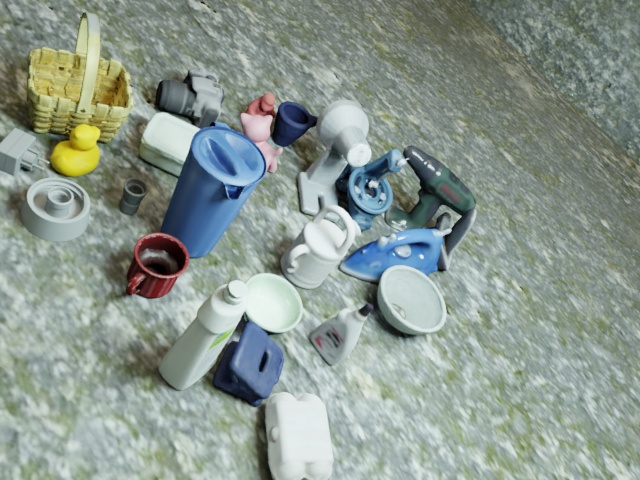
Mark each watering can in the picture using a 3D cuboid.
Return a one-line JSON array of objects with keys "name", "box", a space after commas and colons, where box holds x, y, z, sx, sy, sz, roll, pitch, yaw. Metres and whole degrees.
[{"name": "watering can", "box": [0.009, 0.002, 1.147, 0.101, 0.193, 0.173, 39, 42, 0]}]

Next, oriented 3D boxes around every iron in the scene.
[{"name": "iron", "box": [0.176, 0.021, 1.288, 0.259, 0.141, 0.118, -3, 57, -37]}]

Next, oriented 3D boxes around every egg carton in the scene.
[{"name": "egg carton", "box": [-0.037, 0.321, 0.931, 0.107, 0.069, 0.150, 11, 49, -28]}]

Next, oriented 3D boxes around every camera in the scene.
[{"name": "camera", "box": [-0.294, -0.334, 1.294, 0.137, 0.100, 0.143, 8, 50, -30]}]

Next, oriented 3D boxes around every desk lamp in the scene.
[{"name": "desk lamp", "box": [0.041, -0.187, 1.318, 0.118, 0.213, 0.203, 13, 48, -25]}]

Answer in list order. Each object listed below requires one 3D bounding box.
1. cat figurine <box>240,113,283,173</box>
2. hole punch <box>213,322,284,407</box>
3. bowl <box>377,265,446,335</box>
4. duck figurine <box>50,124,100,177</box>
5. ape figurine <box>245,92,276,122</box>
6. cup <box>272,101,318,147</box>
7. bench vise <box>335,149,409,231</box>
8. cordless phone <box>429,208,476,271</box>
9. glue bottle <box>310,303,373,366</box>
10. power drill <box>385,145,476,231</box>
[{"name": "cat figurine", "box": [-0.134, -0.229, 1.303, 0.127, 0.117, 0.067, 48, 43, 10]}, {"name": "hole punch", "box": [-0.109, 0.207, 0.964, 0.101, 0.091, 0.109, 29, 43, -10]}, {"name": "bowl", "box": [0.186, 0.142, 1.240, 0.168, 0.074, 0.167, 19, 46, -21]}, {"name": "duck figurine", "box": [-0.446, -0.174, 1.060, 0.077, 0.086, 0.105, 36, 42, -3]}, {"name": "ape figurine", "box": [-0.140, -0.320, 1.397, 0.078, 0.092, 0.076, 11, 49, -27]}, {"name": "cup", "box": [-0.066, -0.277, 1.409, 0.118, 0.094, 0.091, 0, 54, -35]}, {"name": "bench vise", "box": [0.111, -0.156, 1.336, 0.122, 0.219, 0.207, -5, 58, -38]}, {"name": "cordless phone", "box": [0.333, -0.026, 1.405, 0.094, 0.184, 0.148, 32, 42, -8]}, {"name": "glue bottle", "box": [0.048, 0.162, 1.051, 0.078, 0.173, 0.037, 48, 43, 10]}, {"name": "power drill", "box": [0.252, -0.105, 1.400, 0.230, 0.208, 0.075, 28, 43, -12]}]
